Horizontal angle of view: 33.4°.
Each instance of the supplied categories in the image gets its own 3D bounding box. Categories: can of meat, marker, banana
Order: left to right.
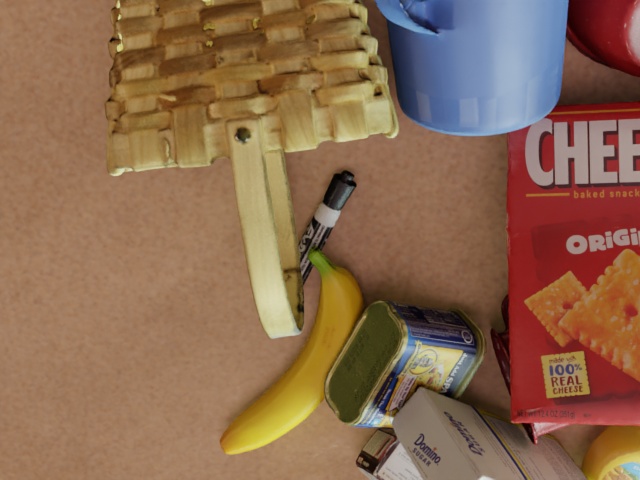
[{"bbox_3d":[-0.014,0.094,0.830,0.069,0.037,0.198,20,112,-11],"label":"banana"},{"bbox_3d":[-0.005,0.001,0.800,0.020,0.020,0.121,23,111,-11],"label":"marker"},{"bbox_3d":[0.062,0.097,0.804,0.083,0.057,0.102,11,117,-37],"label":"can of meat"}]

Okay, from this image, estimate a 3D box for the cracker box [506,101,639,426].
[{"bbox_3d":[0.210,0.016,0.716,0.164,0.072,0.214,-1,87,15],"label":"cracker box"}]

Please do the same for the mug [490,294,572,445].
[{"bbox_3d":[0.180,0.087,0.811,0.081,0.093,0.117,-20,76,2],"label":"mug"}]

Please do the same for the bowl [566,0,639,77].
[{"bbox_3d":[0.234,-0.157,0.684,0.162,0.055,0.162,-2,137,-2],"label":"bowl"}]

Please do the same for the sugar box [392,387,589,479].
[{"bbox_3d":[0.138,0.174,0.802,0.176,0.093,0.048,23,112,-38],"label":"sugar box"}]

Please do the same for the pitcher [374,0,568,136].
[{"bbox_3d":[0.086,-0.185,0.643,0.149,0.145,0.243,-10,123,-4],"label":"pitcher"}]

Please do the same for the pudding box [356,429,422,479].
[{"bbox_3d":[0.087,0.197,0.834,0.113,0.090,0.039,35,80,-2],"label":"pudding box"}]

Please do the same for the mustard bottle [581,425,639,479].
[{"bbox_3d":[0.256,0.202,0.870,0.096,0.058,0.192,17,112,-11],"label":"mustard bottle"}]
